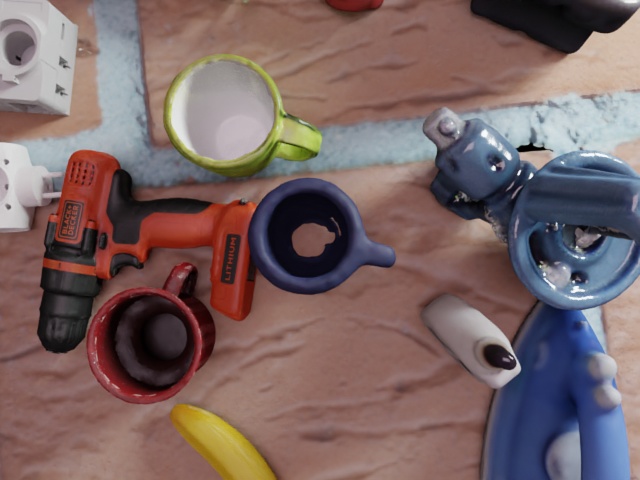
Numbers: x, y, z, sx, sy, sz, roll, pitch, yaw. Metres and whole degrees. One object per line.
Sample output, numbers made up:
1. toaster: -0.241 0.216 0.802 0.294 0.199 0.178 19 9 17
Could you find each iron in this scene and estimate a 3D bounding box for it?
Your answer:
1. iron: 0.200 0.165 0.446 0.118 0.141 0.258 3 87 3

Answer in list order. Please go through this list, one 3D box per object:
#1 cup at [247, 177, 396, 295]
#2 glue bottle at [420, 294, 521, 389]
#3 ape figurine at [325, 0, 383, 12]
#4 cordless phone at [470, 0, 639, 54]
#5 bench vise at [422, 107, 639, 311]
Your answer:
1. cup: 0.004 0.002 0.485 0.117 0.095 0.092 13 88 3
2. glue bottle: 0.120 0.081 0.437 0.037 0.173 0.078 -40 86 0
3. ape figurine: 0.024 -0.248 0.497 0.076 0.092 0.078 16 88 3
4. cordless phone: 0.199 -0.233 0.442 0.147 0.185 0.094 20 88 3
5. bench vise: 0.163 -0.020 0.416 0.207 0.220 0.121 21 88 3
